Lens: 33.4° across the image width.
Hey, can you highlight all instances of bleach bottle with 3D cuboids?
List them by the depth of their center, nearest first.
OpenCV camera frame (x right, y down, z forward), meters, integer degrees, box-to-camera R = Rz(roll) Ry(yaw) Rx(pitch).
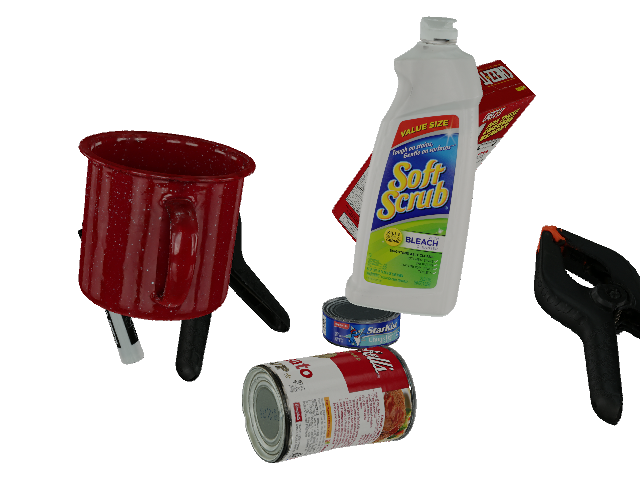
[{"bbox_3d":[0.082,-0.064,0.917,0.103,0.251,0.068,8,18,13],"label":"bleach bottle"}]

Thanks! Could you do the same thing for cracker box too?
[{"bbox_3d":[0.126,-0.100,1.227,0.163,0.072,0.214,-24,-24,-45],"label":"cracker box"}]

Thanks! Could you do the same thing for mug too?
[{"bbox_3d":[-0.082,-0.004,0.563,0.093,0.081,0.117,2,19,-21],"label":"mug"}]

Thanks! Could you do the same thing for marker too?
[{"bbox_3d":[-0.166,0.041,0.844,0.020,0.121,0.020,-13,19,4],"label":"marker"}]

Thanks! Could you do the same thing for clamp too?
[{"bbox_3d":[0.214,0.051,0.749,0.120,0.039,0.171,-3,45,-19],"label":"clamp"},{"bbox_3d":[-0.098,0.019,1.042,0.036,0.210,0.164,-10,1,35],"label":"clamp"}]

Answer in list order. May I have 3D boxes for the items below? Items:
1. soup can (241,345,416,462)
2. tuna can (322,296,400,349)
[{"bbox_3d":[0.005,0.112,0.736,0.102,0.068,0.069,-5,2,-29],"label":"soup can"},{"bbox_3d":[0.044,0.088,1.157,0.086,0.034,0.086,1,15,0],"label":"tuna can"}]
